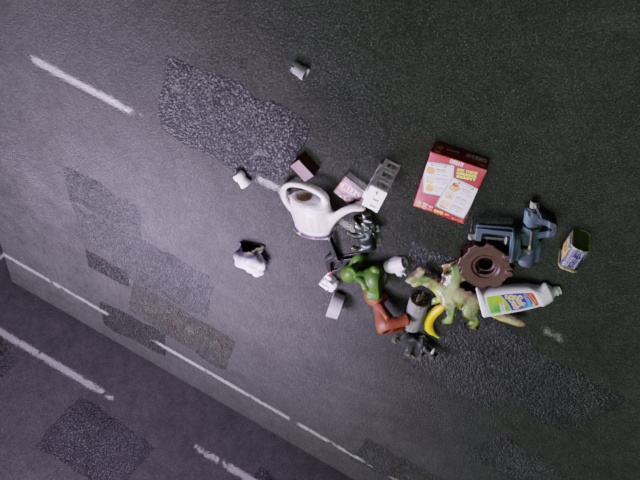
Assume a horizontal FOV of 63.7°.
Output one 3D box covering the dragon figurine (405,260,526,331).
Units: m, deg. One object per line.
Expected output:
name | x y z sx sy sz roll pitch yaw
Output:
dragon figurine | 0.499 0.174 1.759 0.410 0.237 0.125 5 33 15

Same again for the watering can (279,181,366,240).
watering can | 0.005 -0.090 1.782 0.350 0.219 0.106 21 48 28

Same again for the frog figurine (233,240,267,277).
frog figurine | -0.288 0.097 2.139 0.137 0.156 0.125 1 30 5
